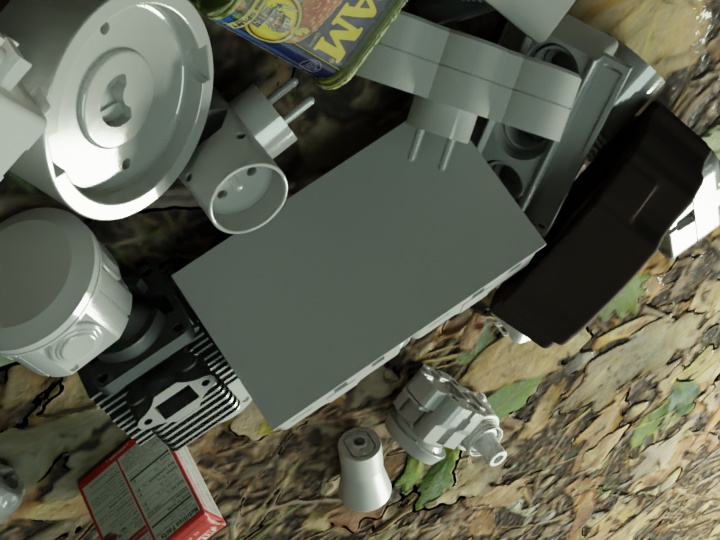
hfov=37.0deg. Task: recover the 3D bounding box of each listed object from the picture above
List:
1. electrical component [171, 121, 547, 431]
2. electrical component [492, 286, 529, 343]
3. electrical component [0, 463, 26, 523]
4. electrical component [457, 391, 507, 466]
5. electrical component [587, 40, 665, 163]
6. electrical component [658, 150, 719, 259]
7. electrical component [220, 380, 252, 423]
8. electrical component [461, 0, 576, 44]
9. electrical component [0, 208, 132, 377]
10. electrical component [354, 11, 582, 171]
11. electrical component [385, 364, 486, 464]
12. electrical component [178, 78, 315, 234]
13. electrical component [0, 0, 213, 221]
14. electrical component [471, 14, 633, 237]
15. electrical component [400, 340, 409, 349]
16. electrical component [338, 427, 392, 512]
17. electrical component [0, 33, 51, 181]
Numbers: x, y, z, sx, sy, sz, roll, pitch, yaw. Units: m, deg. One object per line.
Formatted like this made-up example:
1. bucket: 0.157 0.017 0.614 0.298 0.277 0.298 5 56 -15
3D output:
1. electrical component: 0.000 0.000 0.638 0.186 0.105 0.060 -34 170 -5
2. electrical component: 0.136 0.021 0.832 0.081 0.042 0.063 -8 137 -32
3. electrical component: -0.241 0.150 0.672 0.061 0.035 0.035 -42 142 9
4. electrical component: 0.099 0.136 0.903 0.048 0.062 0.048 -21 139 -20
5. electrical component: 0.158 -0.108 0.716 0.081 0.043 0.043 -48 141 13
6. electrical component: 0.242 -0.061 0.821 0.059 0.053 0.095 -35 142 -4
7. electrical component: -0.054 0.055 0.691 0.138 0.073 0.052 -35 142 -3
8. electrical component: 0.086 -0.183 0.569 0.100 0.048 0.099 25 107 -44
9. electrical component: -0.163 0.012 0.558 0.080 0.080 0.051 -37 148 -1
10. electrical component: 0.048 -0.092 0.592 0.138 0.052 0.073 15 100 -17
11. electrical component: 0.057 0.116 0.854 0.057 0.058 0.078 -51 141 11
12. electrical component: -0.059 -0.069 0.556 0.079 0.077 0.043 -38 142 0
13. electrical component: -0.125 -0.083 0.492 0.108 0.060 0.108 -44 146 -40
14. electrical component: 0.111 -0.094 0.672 0.063 0.079 0.121 -38 155 -53
15. electrical component: 0.017 0.040 0.756 0.062 0.048 0.048 -7 133 -43
16. electrical component: 0.002 0.158 0.867 0.044 0.044 0.065 -23 135 -18
17. electrical component: -0.173 -0.086 0.415 0.078 0.121 0.063 -46 144 10
